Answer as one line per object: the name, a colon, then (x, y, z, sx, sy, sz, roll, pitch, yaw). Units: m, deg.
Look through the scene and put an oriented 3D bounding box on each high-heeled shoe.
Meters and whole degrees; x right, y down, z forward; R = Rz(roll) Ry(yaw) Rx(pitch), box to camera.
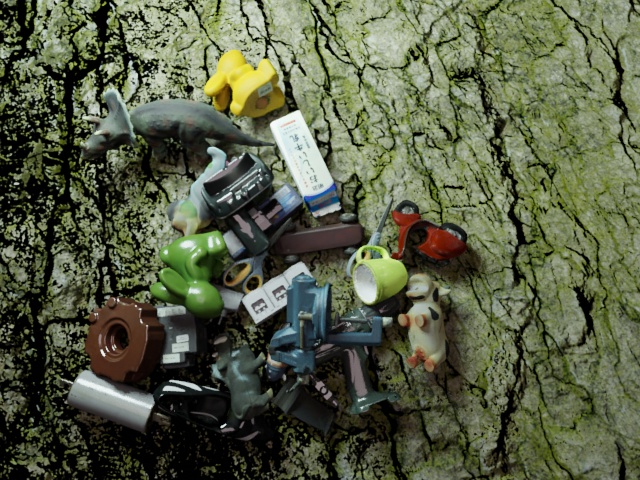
high-heeled shoe: (-0.207, 0.344, 1.068, 0.249, 0.145, 0.086, 21, 80, 3)

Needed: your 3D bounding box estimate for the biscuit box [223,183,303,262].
biscuit box: (-0.128, -0.038, 1.188, 0.203, 0.063, 0.059, -40, 83, -10)

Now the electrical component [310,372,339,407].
electrical component: (0.007, 0.313, 1.124, 0.021, 0.063, 0.094, -40, 84, -9)

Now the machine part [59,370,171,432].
machine part: (-0.417, 0.328, 1.095, 0.243, 0.079, 0.079, 21, 79, 2)

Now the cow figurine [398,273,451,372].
cow figurine: (0.231, 0.167, 1.145, 0.127, 0.086, 0.194, -14, 92, -46)

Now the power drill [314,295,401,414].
power drill: (0.099, 0.247, 1.135, 0.232, 0.086, 0.207, -21, 84, -5)

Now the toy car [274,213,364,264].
toy car: (-0.002, -0.004, 1.189, 0.202, 0.053, 0.089, -9, 106, -3)

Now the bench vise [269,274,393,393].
bench vise: (0.021, 0.181, 1.059, 0.241, 0.129, 0.223, 1, 84, 6)

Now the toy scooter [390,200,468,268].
toy scooter: (0.227, 0.006, 1.190, 0.184, 0.075, 0.135, 29, 79, 6)

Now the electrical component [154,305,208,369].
electrical component: (-0.299, 0.199, 1.124, 0.115, 0.058, 0.134, -6, 79, 14)

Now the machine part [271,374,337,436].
machine part: (-0.027, 0.350, 1.130, 0.139, 0.039, 0.084, 36, 75, 6)

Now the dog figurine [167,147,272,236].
dog figurine: (-0.223, -0.075, 1.173, 0.192, 0.108, 0.219, 22, 83, -1)

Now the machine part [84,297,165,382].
machine part: (-0.402, 0.203, 1.098, 0.180, 0.056, 0.179, -4, 80, 23)

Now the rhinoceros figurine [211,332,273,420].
rhinoceros figurine: (-0.166, 0.277, 1.105, 0.112, 0.073, 0.190, -11, 55, -23)

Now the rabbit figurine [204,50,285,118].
rabbit figurine: (-0.183, -0.360, 1.239, 0.162, 0.121, 0.173, -35, 68, 1)

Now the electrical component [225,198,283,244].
electrical component: (-0.131, -0.044, 1.133, 0.119, 0.047, 0.075, -37, 82, -7)

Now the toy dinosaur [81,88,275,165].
toy dinosaur: (-0.305, -0.248, 1.157, 0.405, 0.192, 0.131, -4, 81, -2)

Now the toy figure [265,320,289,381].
toy figure: (-0.074, 0.225, 1.143, 0.057, 0.064, 0.154, 37, 75, -33)

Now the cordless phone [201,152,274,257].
cordless phone: (-0.138, -0.071, 1.084, 0.146, 0.089, 0.184, -37, 92, -7)

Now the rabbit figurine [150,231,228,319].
rabbit figurine: (-0.249, 0.077, 1.074, 0.159, 0.121, 0.170, 0, 54, -34)
